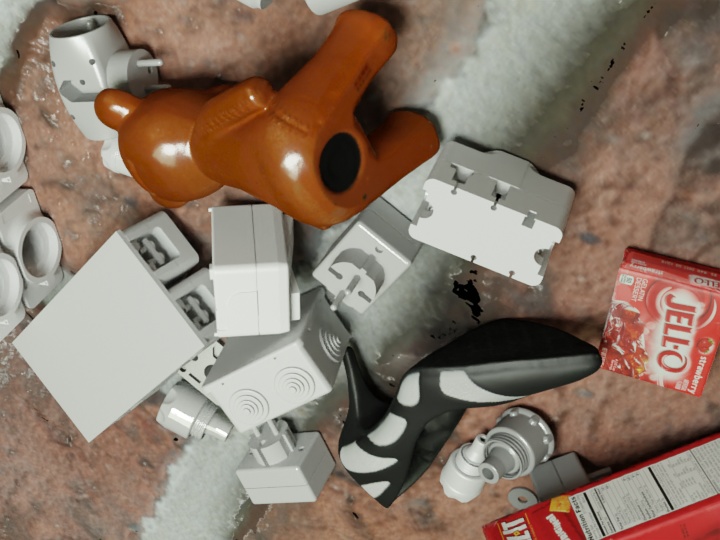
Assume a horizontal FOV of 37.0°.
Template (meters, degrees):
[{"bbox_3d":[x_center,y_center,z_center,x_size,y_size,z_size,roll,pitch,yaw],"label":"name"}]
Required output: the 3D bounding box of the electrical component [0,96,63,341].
[{"bbox_3d":[-0.303,-0.044,0.835,0.060,0.105,0.186,5,125,22],"label":"electrical component"}]

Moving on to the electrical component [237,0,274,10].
[{"bbox_3d":[-0.076,-0.191,0.662,0.055,0.045,0.045,28,131,3],"label":"electrical component"}]

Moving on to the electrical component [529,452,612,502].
[{"bbox_3d":[0.175,0.170,0.800,0.077,0.065,0.047,-21,116,3],"label":"electrical component"}]

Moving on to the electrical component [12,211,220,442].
[{"bbox_3d":[-0.186,0.046,0.861,0.186,0.060,0.105,-38,90,39],"label":"electrical component"}]

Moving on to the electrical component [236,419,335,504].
[{"bbox_3d":[-0.070,0.153,0.908,0.066,0.047,0.076,-9,119,30],"label":"electrical component"}]

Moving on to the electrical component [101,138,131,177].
[{"bbox_3d":[-0.156,-0.082,0.786,0.061,0.035,0.035,19,130,8],"label":"electrical component"}]

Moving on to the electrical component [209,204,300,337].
[{"bbox_3d":[-0.077,-0.005,0.776,0.061,0.096,0.061,-3,127,-6],"label":"electrical component"}]

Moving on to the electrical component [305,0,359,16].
[{"bbox_3d":[0.001,-0.178,0.639,0.065,0.044,0.044,-4,122,22],"label":"electrical component"}]

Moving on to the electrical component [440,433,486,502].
[{"bbox_3d":[0.087,0.152,0.843,0.035,0.035,0.061,25,128,7],"label":"electrical component"}]

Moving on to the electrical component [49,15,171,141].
[{"bbox_3d":[-0.168,-0.134,0.747,0.079,0.043,0.077,2,124,24],"label":"electrical component"}]

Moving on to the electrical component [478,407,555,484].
[{"bbox_3d":[0.111,0.135,0.797,0.048,0.062,0.048,21,127,32],"label":"electrical component"}]

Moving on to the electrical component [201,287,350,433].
[{"bbox_3d":[-0.059,0.067,0.800,0.100,0.099,0.048,-27,108,21],"label":"electrical component"}]

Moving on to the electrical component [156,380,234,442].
[{"bbox_3d":[-0.139,0.125,0.923,0.062,0.043,0.043,28,131,2],"label":"electrical component"}]

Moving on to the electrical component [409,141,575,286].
[{"bbox_3d":[0.085,-0.039,0.688,0.089,0.055,0.050,22,131,5],"label":"electrical component"}]

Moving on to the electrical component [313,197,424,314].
[{"bbox_3d":[0.000,0.000,0.744,0.047,0.076,0.065,39,130,-5],"label":"electrical component"}]
